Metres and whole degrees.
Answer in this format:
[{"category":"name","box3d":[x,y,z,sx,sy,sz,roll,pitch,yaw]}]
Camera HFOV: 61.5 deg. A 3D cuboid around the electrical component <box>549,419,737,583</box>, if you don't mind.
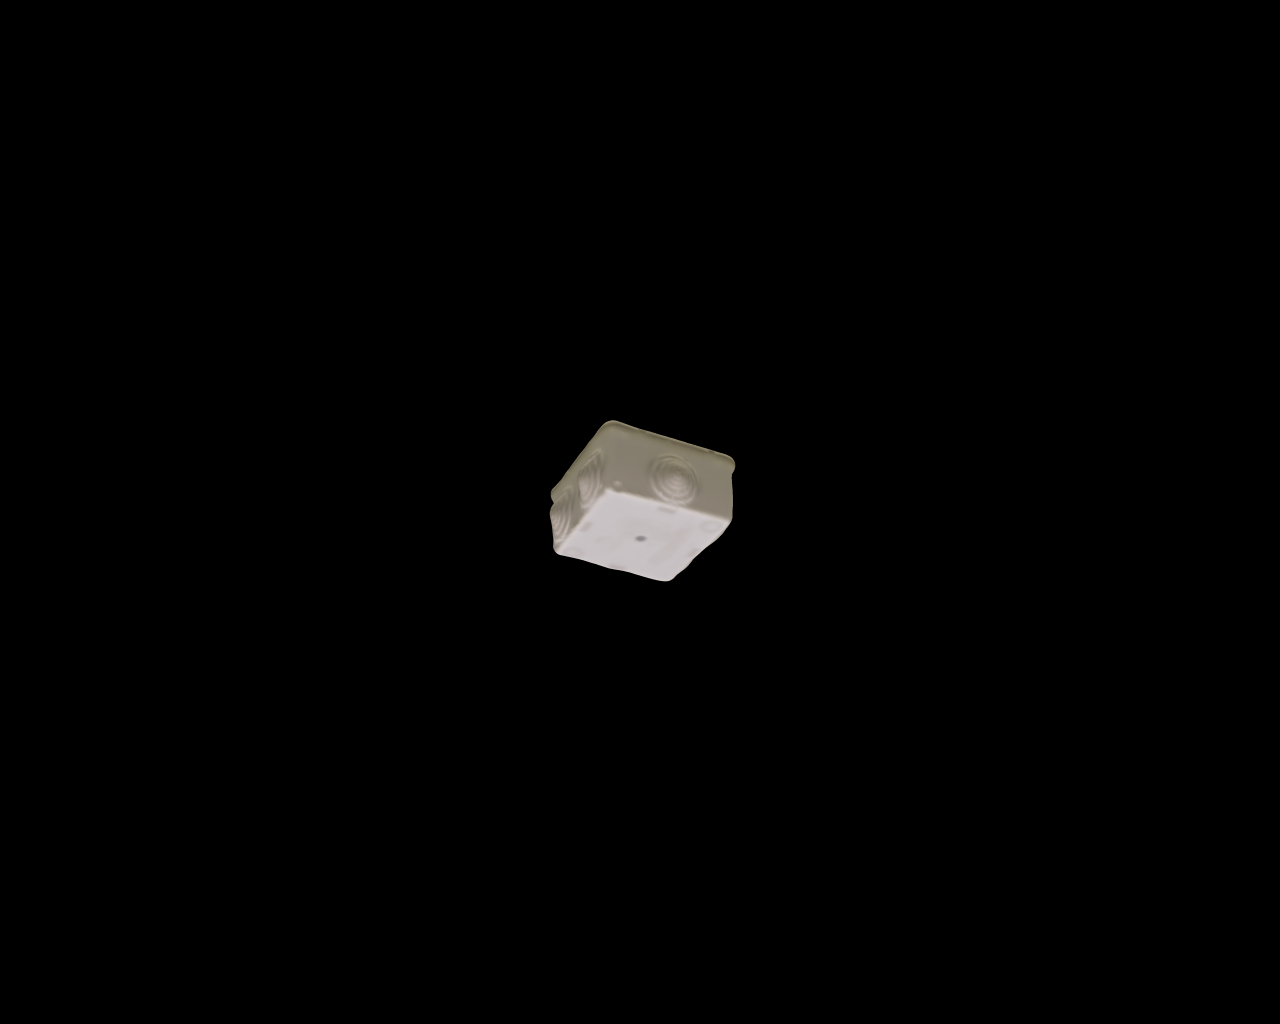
[{"category":"electrical component","box3d":[0.001,-0.003,0.650,0.100,0.048,0.099,16,-37,-22]}]
